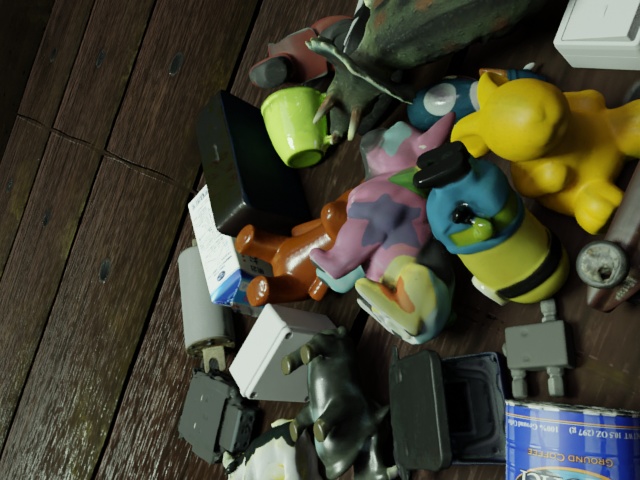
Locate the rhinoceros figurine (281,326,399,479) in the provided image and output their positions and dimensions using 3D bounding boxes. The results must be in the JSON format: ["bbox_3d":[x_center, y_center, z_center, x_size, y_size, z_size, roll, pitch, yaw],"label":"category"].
[{"bbox_3d":[0.026,0.193,0.602,0.073,0.112,0.190,-41,60,48],"label":"rhinoceros figurine"}]

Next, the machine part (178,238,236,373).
[{"bbox_3d":[-0.182,0.096,0.857,0.079,0.079,0.243,-37,52,31],"label":"machine part"}]

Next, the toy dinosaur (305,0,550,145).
[{"bbox_3d":[0.143,-0.235,0.546,0.405,0.131,0.192,-21,33,34],"label":"toy dinosaur"}]

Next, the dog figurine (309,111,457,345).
[{"bbox_3d":[0.097,-0.024,0.567,0.192,0.108,0.219,34,82,20],"label":"dog figurine"}]

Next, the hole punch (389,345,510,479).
[{"bbox_3d":[0.127,0.169,0.537,0.116,0.092,0.142,134,135,-63],"label":"hole punch"}]

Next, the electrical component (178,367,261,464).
[{"bbox_3d":[-0.147,0.258,0.790,0.134,0.058,0.115,5,83,46],"label":"electrical component"}]

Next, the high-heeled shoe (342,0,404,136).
[{"bbox_3d":[0.081,-0.277,0.738,0.145,0.086,0.248,-76,0,-65],"label":"high-heeled shoe"}]

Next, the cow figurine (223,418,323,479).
[{"bbox_3d":[-0.075,0.292,0.699,0.167,0.068,0.098,-30,52,31],"label":"cow figurine"}]

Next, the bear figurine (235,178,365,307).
[{"bbox_3d":[0.002,-0.002,0.676,0.196,0.132,0.120,-42,52,36],"label":"bear figurine"}]

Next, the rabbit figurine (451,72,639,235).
[{"bbox_3d":[0.198,-0.098,0.475,0.163,0.173,0.121,41,111,40],"label":"rabbit figurine"}]

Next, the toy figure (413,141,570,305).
[{"bbox_3d":[0.156,-0.009,0.485,0.089,0.180,0.082,-1,47,50],"label":"toy figure"}]

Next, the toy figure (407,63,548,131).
[{"bbox_3d":[0.173,-0.157,0.604,0.155,0.058,0.064,-4,113,43],"label":"toy figure"}]

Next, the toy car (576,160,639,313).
[{"bbox_3d":[0.275,-0.032,0.434,0.053,0.089,0.202,26,95,49],"label":"toy car"}]

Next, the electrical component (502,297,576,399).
[{"bbox_3d":[0.205,0.101,0.509,0.063,0.021,0.094,-16,61,42],"label":"electrical component"}]

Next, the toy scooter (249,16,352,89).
[{"bbox_3d":[-0.024,-0.272,0.792,0.184,0.075,0.135,-25,22,-9],"label":"toy scooter"}]

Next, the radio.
[{"bbox_3d":[-0.103,-0.106,0.807,0.073,0.131,0.230,-37,54,32],"label":"radio"}]
